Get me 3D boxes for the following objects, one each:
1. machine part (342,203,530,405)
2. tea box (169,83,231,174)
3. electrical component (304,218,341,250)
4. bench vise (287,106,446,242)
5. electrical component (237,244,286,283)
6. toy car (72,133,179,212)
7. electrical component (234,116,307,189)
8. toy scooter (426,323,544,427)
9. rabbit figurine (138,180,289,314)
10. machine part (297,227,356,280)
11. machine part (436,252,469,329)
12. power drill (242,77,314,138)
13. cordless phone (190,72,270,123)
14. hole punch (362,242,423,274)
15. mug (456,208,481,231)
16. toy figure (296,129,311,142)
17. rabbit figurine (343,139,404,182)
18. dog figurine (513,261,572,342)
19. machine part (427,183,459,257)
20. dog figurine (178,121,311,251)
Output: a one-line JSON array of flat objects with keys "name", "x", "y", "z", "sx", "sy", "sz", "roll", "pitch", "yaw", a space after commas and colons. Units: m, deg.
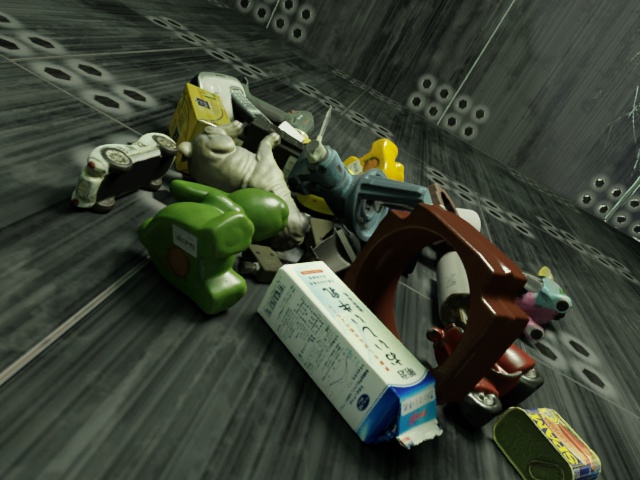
[{"name": "machine part", "x": 0.128, "y": 0.075, "z": 0.642, "sx": 0.087, "sy": 0.201, "sz": 0.202, "roll": 11, "pitch": 29, "yaw": -42}, {"name": "tea box", "x": -0.205, "y": -0.185, "z": 0.911, "sx": 0.068, "sy": 0.098, "sz": 0.170, "roll": 16, "pitch": 26, "yaw": -30}, {"name": "electrical component", "x": -0.003, "y": -0.002, "z": 0.849, "sx": 0.102, "sy": 0.045, "sz": 0.078, "roll": 1, "pitch": 65, "yaw": -43}, {"name": "bench vise", "x": 0.077, "y": -0.077, "z": 0.845, "sx": 0.241, "sy": 0.223, "sz": 0.129, "roll": 14, "pitch": 55, "yaw": 32}, {"name": "electrical component", "x": -0.076, "y": 0.030, "z": 0.720, "sx": 0.094, "sy": 0.021, "sz": 0.063, "roll": 8, "pitch": 31, "yaw": -44}, {"name": "toy car", "x": -0.251, "y": -0.094, "z": 0.704, "sx": 0.056, "sy": 0.073, "sz": 0.202, "roll": 35, "pitch": 23, "yaw": 2}, {"name": "electrical component", "x": -0.100, "y": -0.142, "z": 0.922, "sx": 0.134, "sy": 0.114, "sz": 0.058, "roll": 28, "pitch": 21, "yaw": -10}, {"name": "toy scooter", "x": 0.212, "y": 0.164, "z": 0.716, "sx": 0.184, "sy": 0.075, "sz": 0.135, "roll": -2, "pitch": 44, "yaw": -46}, {"name": "rabbit figurine", "x": -0.116, "y": -0.009, "z": 0.644, "sx": 0.159, "sy": 0.121, "sz": 0.170, "roll": 18, "pitch": 31, "yaw": 30}, {"name": "machine part", "x": 0.015, "y": 0.027, "z": 0.777, "sx": 0.139, "sy": 0.039, "sz": 0.084, "roll": -18, "pitch": 88, "yaw": -60}, {"name": "machine part", "x": 0.235, "y": 0.084, "z": 0.902, "sx": 0.079, "sy": 0.079, "sz": 0.243, "roll": 30, "pitch": 24, "yaw": -1}, {"name": "power drill", "x": -0.111, "y": -0.304, "z": 1.294, "sx": 0.207, "sy": 0.086, "sz": 0.232, "roll": 32, "pitch": 25, "yaw": -15}, {"name": "cordless phone", "x": -0.178, "y": -0.263, "z": 1.121, "sx": 0.184, "sy": 0.088, "sz": 0.146, "roll": 43, "pitch": 26, "yaw": 18}, {"name": "hole punch", "x": 0.132, "y": -0.017, "z": 0.951, "sx": 0.092, "sy": 0.115, "sz": 0.142, "roll": 16, "pitch": 26, "yaw": -11}, {"name": "mug", "x": 0.296, "y": -0.025, "z": 1.202, "sx": 0.107, "sy": 0.080, "sz": 0.110, "roll": 8, "pitch": 36, "yaw": -20}, {"name": "toy figure", "x": -0.023, "y": -0.160, "z": 1.090, "sx": 0.180, "sy": 0.082, "sz": 0.089, "roll": 42, "pitch": 21, "yaw": 18}, {"name": "rabbit figurine", "x": 0.146, "y": -0.103, "z": 1.126, "sx": 0.173, "sy": 0.122, "sz": 0.162, "roll": 44, "pitch": 17, "yaw": -48}, {"name": "dog figurine", "x": 0.394, "y": 0.097, "z": 1.031, "sx": 0.192, "sy": 0.108, "sz": 0.219, "roll": 32, "pitch": 19, "yaw": 11}, {"name": "machine part", "x": 0.250, "y": -0.027, "z": 1.079, "sx": 0.179, "sy": 0.056, "sz": 0.179, "roll": 50, "pitch": 24, "yaw": -32}, {"name": "dog figurine", "x": -0.114, "y": -0.070, "z": 0.785, "sx": 0.172, "sy": 0.121, "sz": 0.191, "roll": -3, "pitch": 47, "yaw": -20}]
